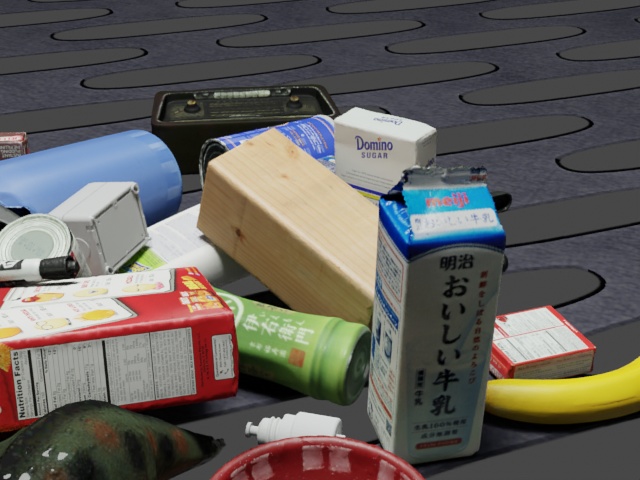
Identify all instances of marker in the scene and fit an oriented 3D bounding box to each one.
[{"bbox_3d":[-0.244,0.025,0.825,0.121,0.020,0.020,-4,26,12],"label":"marker"}]

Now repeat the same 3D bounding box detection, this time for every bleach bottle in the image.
[{"bbox_3d":[-0.161,0.026,1.028,0.250,0.068,0.103,-23,35,-34],"label":"bleach bottle"}]

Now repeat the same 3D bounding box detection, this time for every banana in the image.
[{"bbox_3d":[0.220,0.124,0.883,0.197,0.037,0.070,-10,22,-20],"label":"banana"}]

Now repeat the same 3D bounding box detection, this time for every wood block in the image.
[{"bbox_3d":[-0.007,0.001,0.974,0.206,0.091,0.090,39,48,22],"label":"wood block"}]

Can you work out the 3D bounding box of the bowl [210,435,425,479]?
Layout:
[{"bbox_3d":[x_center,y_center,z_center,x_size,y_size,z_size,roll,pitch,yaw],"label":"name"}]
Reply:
[{"bbox_3d":[-0.002,0.200,0.706,0.162,0.055,0.162,1,28,-1],"label":"bowl"}]

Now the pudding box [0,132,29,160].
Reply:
[{"bbox_3d":[-0.375,-0.070,1.172,0.113,0.090,0.039,-2,26,-3],"label":"pudding box"}]

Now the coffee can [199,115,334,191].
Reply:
[{"bbox_3d":[-0.048,-0.075,1.179,0.140,0.103,0.103,-16,32,-29],"label":"coffee can"}]

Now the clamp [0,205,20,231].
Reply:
[{"bbox_3d":[-0.325,-0.011,0.913,0.171,0.039,0.120,0,55,-19],"label":"clamp"}]

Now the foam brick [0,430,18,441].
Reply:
[{"bbox_3d":[-0.244,0.125,0.846,0.078,0.051,0.053,-6,27,-15],"label":"foam brick"}]

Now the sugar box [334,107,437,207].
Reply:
[{"bbox_3d":[0.062,-0.032,1.020,0.093,0.176,0.048,19,33,31],"label":"sugar box"}]

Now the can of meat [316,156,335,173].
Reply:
[{"bbox_3d":[-0.012,-0.031,1.099,0.083,0.102,0.058,-19,34,-37],"label":"can of meat"}]

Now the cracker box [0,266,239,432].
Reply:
[{"bbox_3d":[-0.178,0.077,0.773,0.213,0.072,0.164,-7,12,-15],"label":"cracker box"}]

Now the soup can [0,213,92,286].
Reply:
[{"bbox_3d":[-0.226,0.034,0.893,0.068,0.102,0.068,-3,53,4],"label":"soup can"}]

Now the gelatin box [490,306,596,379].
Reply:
[{"bbox_3d":[0.185,0.095,0.941,0.089,0.030,0.073,-10,31,-20],"label":"gelatin box"}]

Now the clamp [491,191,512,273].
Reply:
[{"bbox_3d":[0.110,-0.022,1.154,0.210,0.036,0.164,9,28,15],"label":"clamp"}]

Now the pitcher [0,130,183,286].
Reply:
[{"bbox_3d":[-0.264,-0.031,1.079,0.149,0.145,0.242,32,35,26],"label":"pitcher"}]
